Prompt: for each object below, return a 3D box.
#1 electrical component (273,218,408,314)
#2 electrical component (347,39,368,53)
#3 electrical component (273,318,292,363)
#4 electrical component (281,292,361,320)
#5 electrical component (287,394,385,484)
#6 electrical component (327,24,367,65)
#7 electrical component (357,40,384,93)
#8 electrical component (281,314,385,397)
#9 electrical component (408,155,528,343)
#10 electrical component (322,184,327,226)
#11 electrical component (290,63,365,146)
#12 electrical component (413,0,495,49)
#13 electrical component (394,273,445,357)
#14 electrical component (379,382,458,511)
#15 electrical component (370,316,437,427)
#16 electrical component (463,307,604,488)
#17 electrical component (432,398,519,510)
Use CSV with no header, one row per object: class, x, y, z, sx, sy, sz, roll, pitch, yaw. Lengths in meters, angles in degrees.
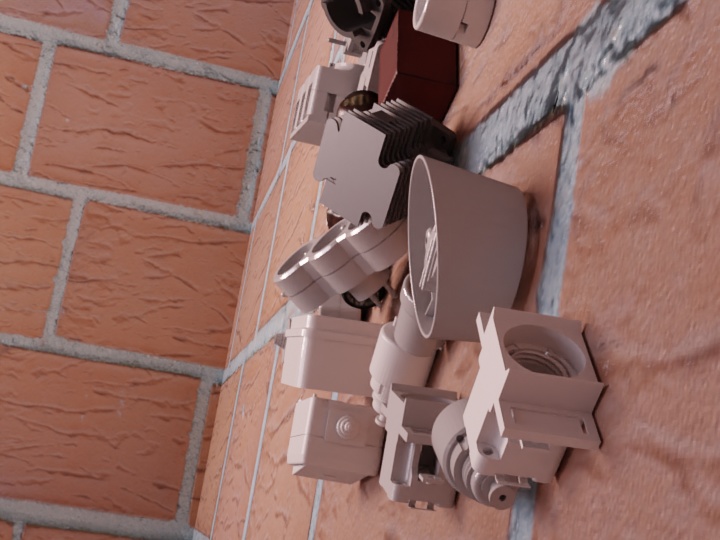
electrical component,0.000,0.000,0.862,0.138,0.073,0.052,-31,18,38
electrical component,0.044,-0.296,0.994,0.186,0.060,0.105,116,163,-55
electrical component,-0.038,0.070,0.976,0.043,0.081,0.043,-168,90,-80
electrical component,-0.036,0.018,1.016,0.047,0.076,0.083,93,180,-49
electrical component,-0.018,0.134,0.845,0.096,0.062,0.061,139,142,-74
electrical component,0.005,-0.235,1.100,0.047,0.076,0.083,130,150,-70
electrical component,0.026,-0.157,0.963,0.055,0.050,0.089,-111,34,-71
electrical component,-0.019,0.070,0.877,0.113,0.078,0.057,160,118,-79
electrical component,0.053,-0.009,0.600,0.099,0.064,0.099,-169,90,-80
electrical component,-0.002,-0.081,1.020,0.089,0.056,0.050,115,164,-53
electrical component,-0.013,-0.159,1.073,0.150,0.089,0.061,180,102,-80
electrical component,0.068,-0.193,0.780,0.055,0.047,0.055,-169,90,-80
electrical component,0.043,0.028,0.690,0.040,0.040,0.046,-89,9,-47
electrical component,0.037,0.103,0.628,0.081,0.042,0.063,-148,68,-80
electrical component,0.026,0.071,0.730,0.040,0.040,0.078,-99,22,-64
electrical component,0.074,0.057,0.477,0.081,0.042,0.063,-93,14,-57
electrical component,0.059,0.091,0.517,0.078,0.040,0.040,-113,35,-73
